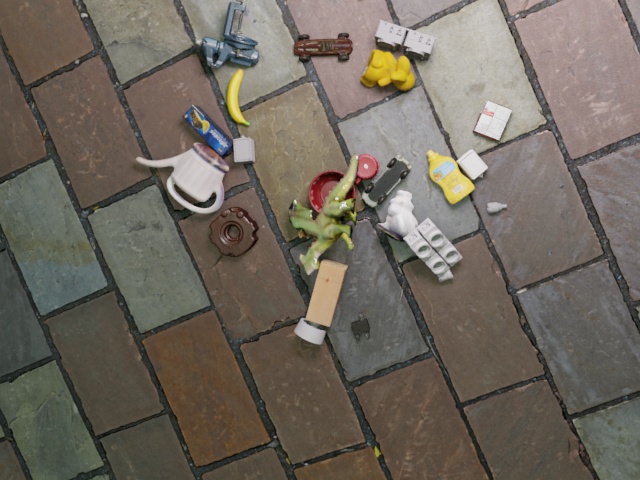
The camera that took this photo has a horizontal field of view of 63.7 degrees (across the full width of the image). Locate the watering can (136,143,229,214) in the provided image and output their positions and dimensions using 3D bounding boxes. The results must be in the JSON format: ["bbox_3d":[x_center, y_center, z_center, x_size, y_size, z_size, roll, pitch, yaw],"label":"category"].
[{"bbox_3d":[-0.466,-0.247,1.808,0.348,0.104,0.223,39,98,2],"label":"watering can"}]

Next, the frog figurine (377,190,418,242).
[{"bbox_3d":[0.278,-0.079,1.721,0.136,0.124,0.159,33,90,-30],"label":"frog figurine"}]

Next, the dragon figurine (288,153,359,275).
[{"bbox_3d":[0.005,-0.086,1.711,0.243,0.122,0.410,4,90,15],"label":"dragon figurine"}]
